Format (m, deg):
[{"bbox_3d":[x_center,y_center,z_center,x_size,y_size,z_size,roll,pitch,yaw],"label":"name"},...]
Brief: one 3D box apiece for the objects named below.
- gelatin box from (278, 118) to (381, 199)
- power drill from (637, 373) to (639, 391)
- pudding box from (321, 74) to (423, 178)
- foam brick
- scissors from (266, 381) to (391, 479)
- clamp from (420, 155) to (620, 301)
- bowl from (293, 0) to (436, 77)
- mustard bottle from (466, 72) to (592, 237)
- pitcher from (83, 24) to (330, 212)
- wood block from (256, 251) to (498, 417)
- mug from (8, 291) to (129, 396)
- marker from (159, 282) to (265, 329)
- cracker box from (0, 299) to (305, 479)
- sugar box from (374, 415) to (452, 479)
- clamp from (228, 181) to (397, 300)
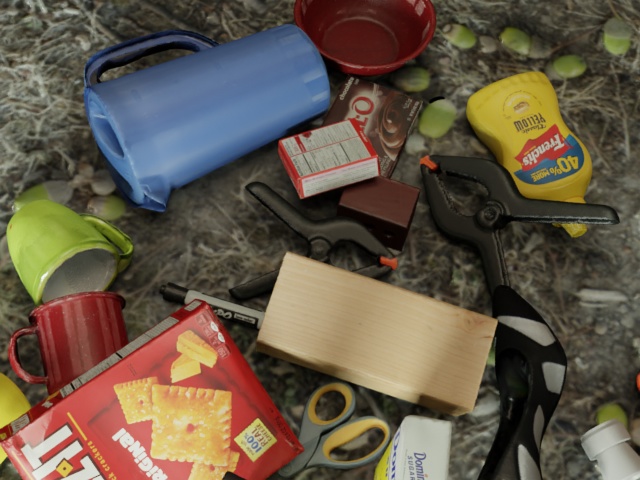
[{"bbox_3d":[0.009,-0.084,1.098,0.089,0.030,0.073,-18,43,-8],"label":"gelatin box"},{"bbox_3d":[0.421,0.182,1.023,0.187,0.057,0.184,-16,65,-11],"label":"power drill"},{"bbox_3d":[0.050,-0.117,1.166,0.090,0.039,0.113,22,63,9],"label":"pudding box"},{"bbox_3d":[0.059,-0.033,1.115,0.078,0.053,0.051,19,63,7],"label":"foam brick"},{"bbox_3d":[-0.032,0.197,1.012,0.201,0.016,0.096,-16,63,-11],"label":"scissors"},{"bbox_3d":[0.178,-0.012,1.106,0.210,0.036,0.164,36,92,26],"label":"clamp"},{"bbox_3d":[0.049,-0.240,1.216,0.162,0.055,0.162,2,57,-3],"label":"bowl"},{"bbox_3d":[0.237,-0.087,1.151,0.096,0.058,0.192,-19,66,-7],"label":"mustard bottle"},{"bbox_3d":[-0.120,-0.147,1.123,0.242,0.149,0.145,-25,27,-19],"label":"pitcher"},{"bbox_3d":[0.050,0.091,1.013,0.206,0.090,0.091,18,77,1],"label":"wood block"},{"bbox_3d":[-0.232,0.104,1.002,0.117,0.093,0.081,-3,66,-30],"label":"mug"},{"bbox_3d":[-0.103,0.067,1.072,0.121,0.020,0.020,17,63,6],"label":"marker"},{"bbox_3d":[-0.147,0.177,0.939,0.213,0.072,0.164,-34,98,-15],"label":"cracker box"},{"bbox_3d":[0.073,0.220,0.915,0.048,0.176,0.093,8,63,1],"label":"sugar box"},{"bbox_3d":[-0.007,0.001,1.086,0.171,0.039,0.120,0,95,-6],"label":"clamp"}]
